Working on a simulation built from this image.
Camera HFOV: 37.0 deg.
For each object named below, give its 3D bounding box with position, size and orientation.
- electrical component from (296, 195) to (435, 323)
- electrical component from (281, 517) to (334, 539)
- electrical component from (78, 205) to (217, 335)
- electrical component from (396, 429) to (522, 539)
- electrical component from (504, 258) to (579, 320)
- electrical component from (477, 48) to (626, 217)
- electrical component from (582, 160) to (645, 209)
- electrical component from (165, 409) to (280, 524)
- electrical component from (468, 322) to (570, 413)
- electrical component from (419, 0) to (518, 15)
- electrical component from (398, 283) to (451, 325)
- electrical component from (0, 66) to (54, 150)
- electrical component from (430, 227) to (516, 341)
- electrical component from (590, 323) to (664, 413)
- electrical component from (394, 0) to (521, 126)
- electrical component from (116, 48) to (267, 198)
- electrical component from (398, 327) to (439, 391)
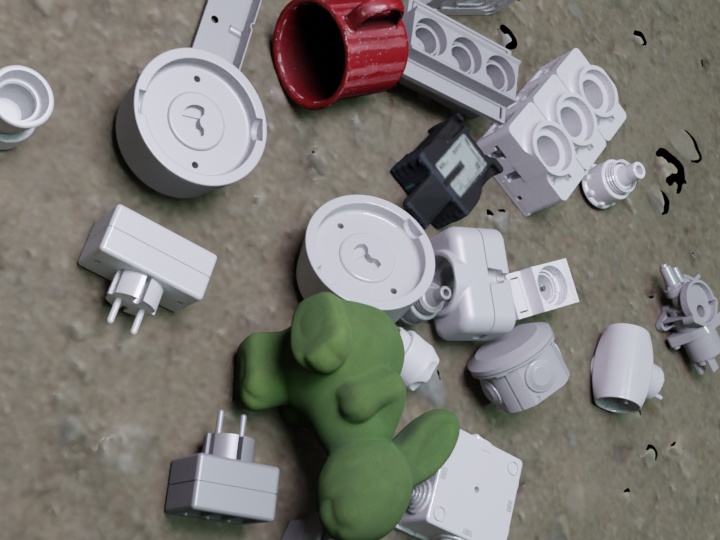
[{"bbox_3d":[0.000,0.000,0.873,0.108,0.060,0.108,10,55,-15],"label":"electrical component"},{"bbox_3d":[-0.033,0.237,0.785,0.062,0.061,0.096,40,57,-19],"label":"electrical component"},{"bbox_3d":[-0.159,0.009,0.773,0.083,0.047,0.075,29,61,-25],"label":"electrical component"},{"bbox_3d":[0.083,0.183,0.891,0.100,0.048,0.099,29,62,-25],"label":"electrical component"},{"bbox_3d":[0.157,0.020,0.982,0.081,0.064,0.042,-12,85,-36],"label":"electrical component"},{"bbox_3d":[0.191,-0.137,1.053,0.089,0.062,0.150,50,55,-13],"label":"electrical component"},{"bbox_3d":[0.259,-0.092,1.088,0.048,0.062,0.048,11,70,-33],"label":"electrical component"},{"bbox_3d":[-0.097,0.140,0.778,0.066,0.047,0.076,17,67,-30],"label":"electrical component"},{"bbox_3d":[0.139,0.084,0.942,0.080,0.080,0.051,-38,104,-36],"label":"electrical component"},{"bbox_3d":[0.104,-0.284,1.026,0.113,0.078,0.057,-10,85,-37],"label":"electrical component"},{"bbox_3d":[0.054,0.026,0.909,0.035,0.061,0.035,11,70,-32],"label":"electrical component"},{"bbox_3d":[-0.243,-0.111,0.744,0.045,0.055,0.045,11,71,-34],"label":"electrical component"},{"bbox_3d":[0.092,0.012,0.941,0.059,0.054,0.095,2,72,-31],"label":"electrical component"},{"bbox_3d":[0.268,0.102,1.048,0.079,0.044,0.077,27,62,-26],"label":"electrical component"},{"bbox_3d":[0.080,-0.186,0.989,0.121,0.063,0.078,21,66,-29],"label":"electrical component"},{"bbox_3d":[-0.132,-0.106,0.817,0.108,0.060,0.108,11,70,-32],"label":"electrical component"},{"bbox_3d":[0.031,0.067,0.893,0.062,0.043,0.043,40,57,-18],"label":"electrical component"}]
